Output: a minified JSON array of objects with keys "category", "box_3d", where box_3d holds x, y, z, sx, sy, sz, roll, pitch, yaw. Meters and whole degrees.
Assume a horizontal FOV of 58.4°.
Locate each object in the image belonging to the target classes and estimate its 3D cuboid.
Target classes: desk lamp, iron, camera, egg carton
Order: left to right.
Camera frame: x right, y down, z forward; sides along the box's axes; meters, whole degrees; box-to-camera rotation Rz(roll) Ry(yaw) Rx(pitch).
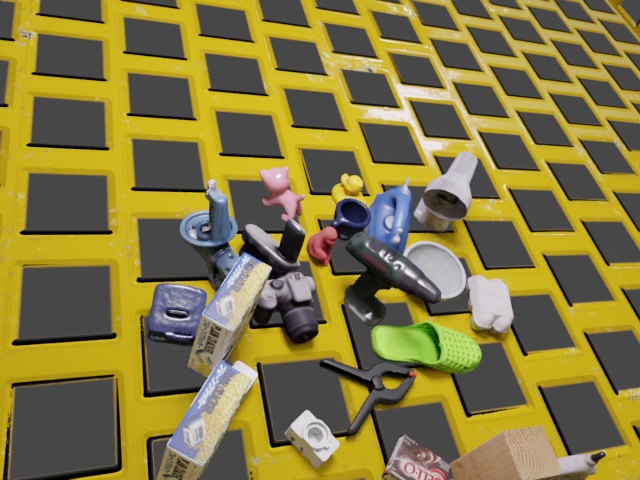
[{"category":"camera","box_3d":[-0.063,0.144,1.209,0.143,0.100,0.136,-6,57,-26]},{"category":"iron","box_3d":[0.183,-0.032,1.418,0.119,0.141,0.258,19,50,-8]},{"category":"desk lamp","box_3d":[0.330,-0.119,1.498,0.118,0.213,0.203,30,49,2]},{"category":"egg carton","box_3d":[0.415,0.159,1.412,0.107,0.069,0.150,12,51,-13]}]

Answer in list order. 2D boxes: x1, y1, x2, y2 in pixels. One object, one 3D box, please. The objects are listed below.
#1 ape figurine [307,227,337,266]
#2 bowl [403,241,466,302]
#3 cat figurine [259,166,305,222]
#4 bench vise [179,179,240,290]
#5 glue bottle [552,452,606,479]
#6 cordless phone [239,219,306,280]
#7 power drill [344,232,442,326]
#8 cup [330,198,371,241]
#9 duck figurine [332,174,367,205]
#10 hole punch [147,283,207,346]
[{"category":"ape figurine","box_3d":[0.012,0.005,1.353,0.076,0.092,0.078,44,51,14]},{"category":"bowl","box_3d":[0.267,0.089,1.403,0.168,0.074,0.167,11,51,-14]},{"category":"cat figurine","box_3d":[-0.091,-0.124,1.394,0.127,0.117,0.067,36,49,7]},{"category":"bench vise","box_3d":[-0.201,-0.014,1.196,0.207,0.219,0.122,36,49,8]},{"category":"glue bottle","box_3d":[0.515,0.458,1.153,0.078,0.173,0.037,17,50,-9]},{"category":"cordless phone","box_3d":[-0.096,-0.006,1.256,0.147,0.185,0.094,38,50,9]},{"category":"power drill","box_3d":[0.139,0.098,1.256,0.229,0.208,0.076,43,51,13]},{"category":"cup","box_3d":[0.060,-0.036,1.402,0.118,0.095,0.091,-30,69,-36]},{"category":"duck figurine","box_3d":[0.086,-0.126,1.488,0.104,0.086,0.078,45,51,15]},{"category":"hole punch","box_3d":[-0.279,0.147,1.126,0.109,0.091,0.101,10,51,-15]}]
